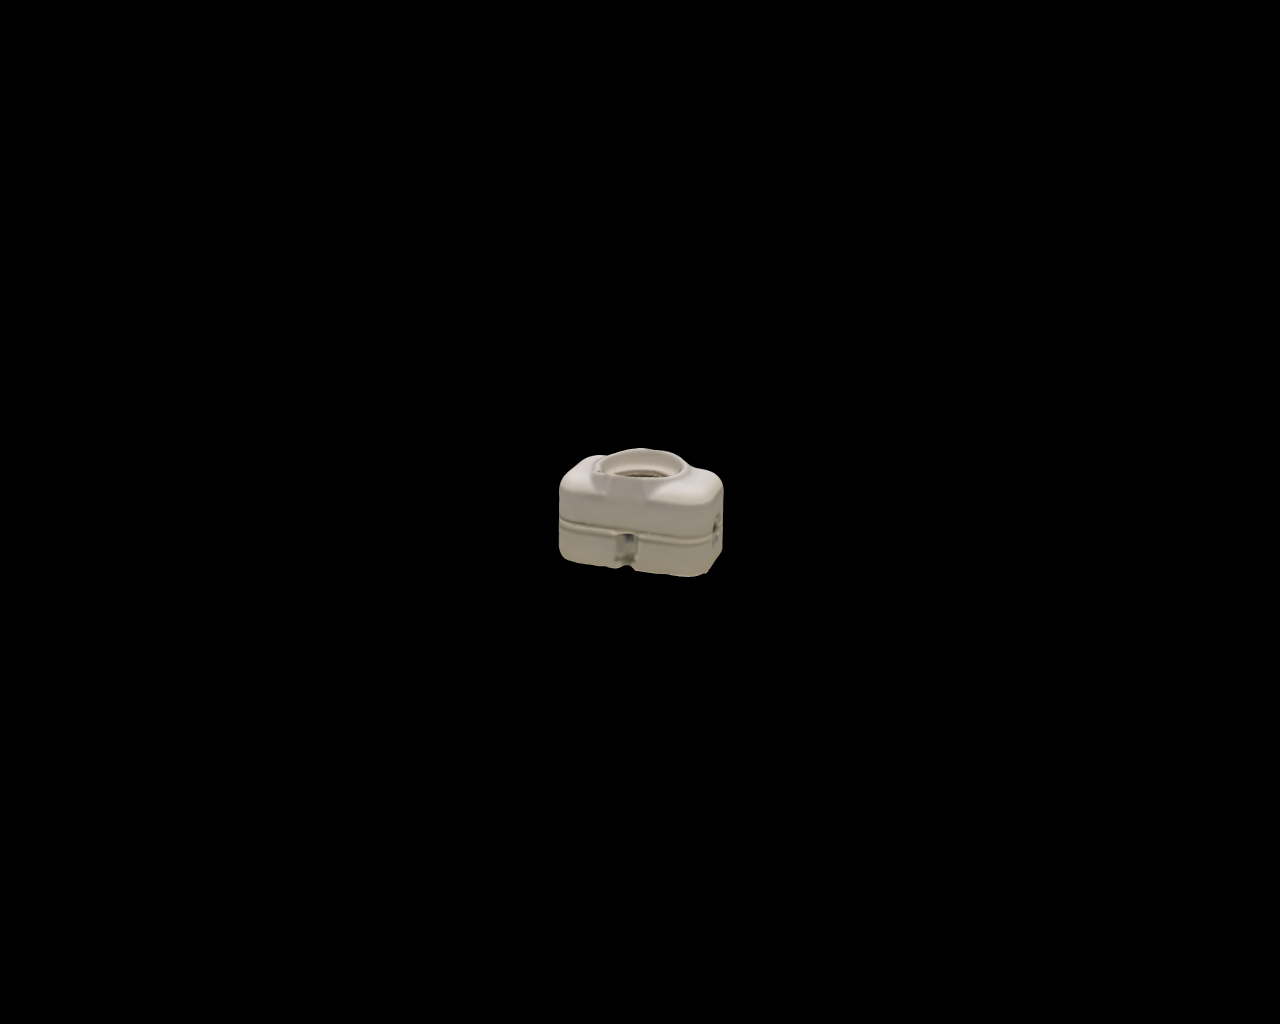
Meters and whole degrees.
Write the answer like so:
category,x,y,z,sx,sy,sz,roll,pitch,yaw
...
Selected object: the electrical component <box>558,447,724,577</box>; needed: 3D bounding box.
category,x,y,z,sx,sy,sz,roll,pitch,yaw
electrical component,0.001,-0.003,0.650,0.095,0.059,0.054,8,24,18
